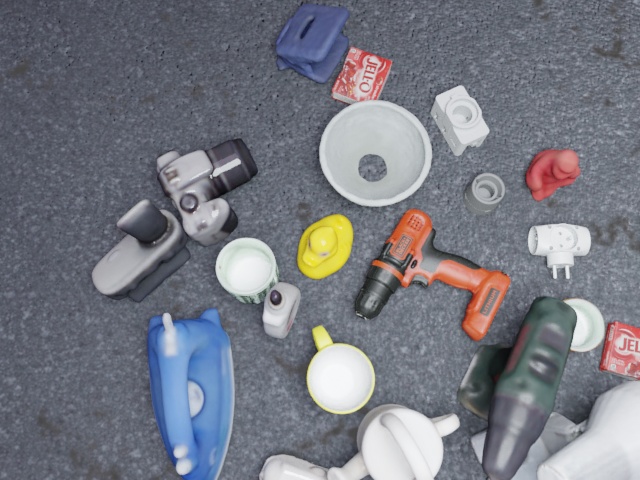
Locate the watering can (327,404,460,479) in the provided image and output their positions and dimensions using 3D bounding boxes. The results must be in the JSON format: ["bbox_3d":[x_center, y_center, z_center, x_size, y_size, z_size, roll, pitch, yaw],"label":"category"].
[{"bbox_3d":[0.095,0.266,0.715,0.101,0.194,0.173,42,80,10],"label":"watering can"}]

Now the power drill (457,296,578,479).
[{"bbox_3d":[0.243,0.186,0.727,0.075,0.208,0.230,27,78,7],"label":"power drill"}]

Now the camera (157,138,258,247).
[{"bbox_3d":[-0.158,-0.086,0.849,0.137,0.101,0.143,-28,78,-7],"label":"camera"}]

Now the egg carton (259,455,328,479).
[{"bbox_3d":[-0.015,0.353,0.757,0.150,0.069,0.107,17,77,4],"label":"egg carton"}]

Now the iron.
[{"bbox_3d":[-0.176,0.218,0.753,0.118,0.141,0.258,-9,76,-2],"label":"iron"}]

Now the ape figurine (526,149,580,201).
[{"bbox_3d":[0.355,-0.107,0.859,0.078,0.092,0.076,5,76,1],"label":"ape figurine"}]

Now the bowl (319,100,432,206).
[{"bbox_3d":[0.082,-0.121,0.871,0.167,0.075,0.167,0,76,0],"label":"bowl"}]

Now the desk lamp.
[{"bbox_3d":[0.319,0.264,0.705,0.203,0.213,0.118,-23,77,-5],"label":"desk lamp"}]

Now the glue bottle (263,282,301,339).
[{"bbox_3d":[-0.054,0.089,0.769,0.037,0.173,0.078,16,77,4],"label":"glue bottle"}]

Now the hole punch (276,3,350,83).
[{"bbox_3d":[-0.014,-0.321,0.912,0.101,0.091,0.109,26,78,6],"label":"hole punch"}]

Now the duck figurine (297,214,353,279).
[{"bbox_3d":[0.008,0.003,0.835,0.077,0.086,0.105,35,79,8],"label":"duck figurine"}]

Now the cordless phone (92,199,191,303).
[{"bbox_3d":[-0.261,0.008,0.782,0.094,0.185,0.148,41,80,10],"label":"cordless phone"}]
